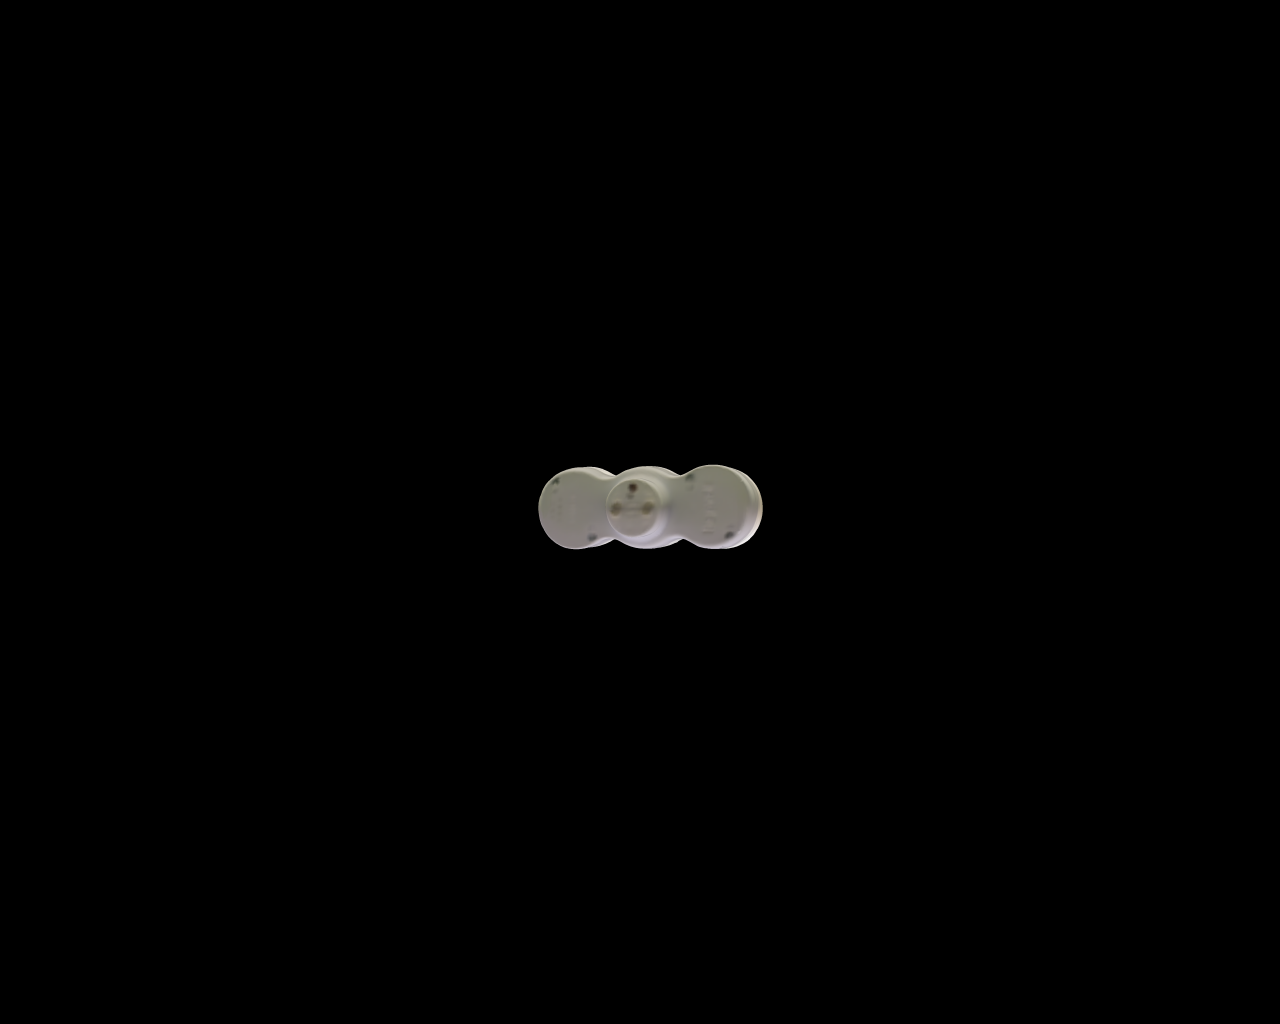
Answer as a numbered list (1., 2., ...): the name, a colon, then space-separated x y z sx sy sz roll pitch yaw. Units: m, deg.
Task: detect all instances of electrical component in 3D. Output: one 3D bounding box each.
1. electrical component: 0.001 -0.003 0.650 0.138 0.052 0.074 0 0 17
